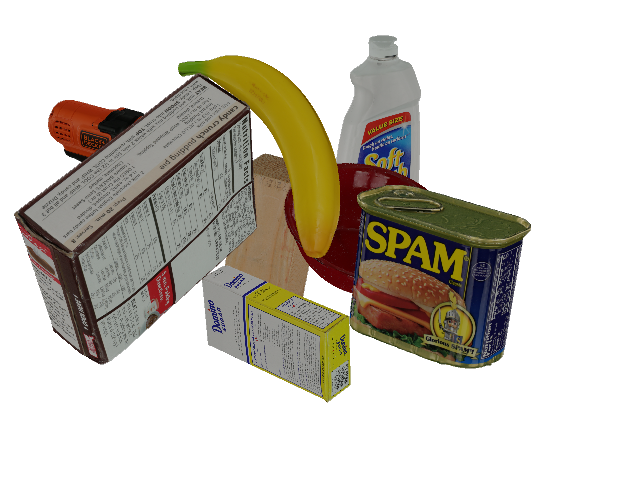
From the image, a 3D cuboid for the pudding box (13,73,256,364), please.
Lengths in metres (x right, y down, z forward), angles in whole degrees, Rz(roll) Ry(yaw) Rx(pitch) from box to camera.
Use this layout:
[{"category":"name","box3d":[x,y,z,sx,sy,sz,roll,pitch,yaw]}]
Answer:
[{"category":"pudding box","box3d":[-0.078,-0.009,0.489,0.039,0.113,0.090,31,-32,22]}]

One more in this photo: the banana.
[{"category":"banana","box3d":[-0.030,-0.077,0.808,0.069,0.198,0.037,-36,-23,0]}]

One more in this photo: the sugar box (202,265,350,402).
[{"category":"sugar box","box3d":[-0.048,0.097,1.148,0.176,0.093,0.048,23,38,36]}]

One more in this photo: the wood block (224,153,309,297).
[{"category":"wood block","box3d":[-0.063,0.005,1.372,0.090,0.206,0.090,16,22,13]}]

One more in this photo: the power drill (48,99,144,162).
[{"category":"power drill","box3d":[-0.188,-0.041,1.079,0.185,0.188,0.057,18,32,23]}]

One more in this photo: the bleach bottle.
[{"category":"bleach bottle","box3d":[0.057,-0.097,1.165,0.102,0.251,0.068,-4,25,-8]}]

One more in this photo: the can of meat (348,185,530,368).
[{"category":"can of meat","box3d":[0.067,0.021,0.638,0.102,0.084,0.057,19,24,34]}]

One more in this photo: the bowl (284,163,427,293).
[{"category":"bowl","box3d":[0.041,0.000,0.988,0.162,0.055,0.162,9,42,-8]}]
